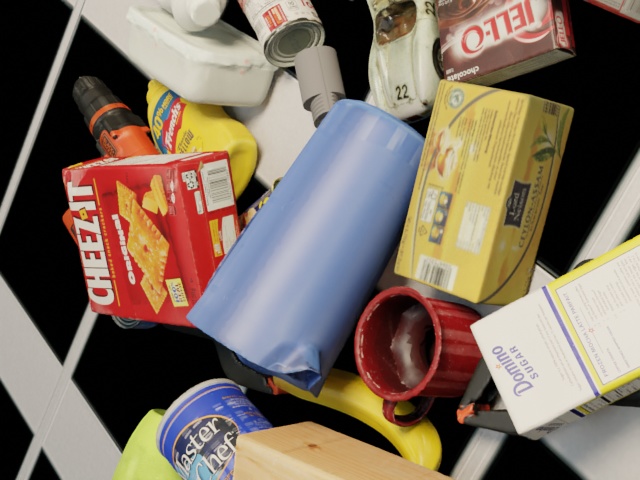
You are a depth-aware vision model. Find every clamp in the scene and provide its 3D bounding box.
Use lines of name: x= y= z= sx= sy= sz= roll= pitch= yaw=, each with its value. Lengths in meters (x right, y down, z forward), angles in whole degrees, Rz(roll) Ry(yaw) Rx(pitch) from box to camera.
clamp: x=-0.094 y=0.090 z=1.116 sx=0.165 sy=0.036 sz=0.210 roll=-55 pitch=54 yaw=31
clamp: x=0.176 y=0.093 z=0.836 sx=0.172 sy=0.039 sz=0.120 roll=-27 pitch=60 yaw=34

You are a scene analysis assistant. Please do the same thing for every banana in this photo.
banana: x=0.043 y=0.154 z=0.943 sx=0.198 sy=0.069 sz=0.037 roll=32 pitch=125 yaw=41

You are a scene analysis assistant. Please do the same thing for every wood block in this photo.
wood block: x=0.030 y=0.220 z=0.847 sx=0.206 sy=0.090 sz=0.090 roll=13 pitch=100 yaw=45

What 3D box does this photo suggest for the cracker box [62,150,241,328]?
cracker box: x=-0.169 y=-0.002 z=1.084 sx=0.214 sy=0.071 sz=0.164 roll=2 pitch=105 yaw=47

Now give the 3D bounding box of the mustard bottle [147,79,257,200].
mustard bottle: x=-0.142 y=-0.123 z=1.177 sx=0.192 sy=0.058 sz=0.096 roll=50 pitch=127 yaw=38

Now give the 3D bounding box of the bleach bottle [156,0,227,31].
bleach bottle: x=-0.146 y=-0.282 z=1.142 sx=0.103 sy=0.068 sz=0.251 roll=-58 pitch=30 yaw=23

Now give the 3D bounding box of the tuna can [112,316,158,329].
tuna can: x=-0.210 y=0.061 z=1.243 sx=0.086 sy=0.033 sz=0.086 roll=-7 pitch=80 yaw=46

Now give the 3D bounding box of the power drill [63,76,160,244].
power drill: x=-0.251 y=-0.075 z=1.247 sx=0.185 sy=0.057 sz=0.188 roll=52 pitch=137 yaw=31

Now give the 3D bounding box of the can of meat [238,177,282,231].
can of meat: x=-0.040 y=0.003 z=1.058 sx=0.084 sy=0.057 sz=0.102 roll=-38 pitch=59 yaw=39

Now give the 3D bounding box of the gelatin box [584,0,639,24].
gelatin box: x=0.201 y=-0.198 z=0.807 sx=0.073 sy=0.089 sz=0.030 roll=39 pitch=113 yaw=42

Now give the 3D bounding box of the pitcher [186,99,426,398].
pitcher: x=-0.006 y=0.001 z=0.934 sx=0.149 sy=0.145 sz=0.243 roll=31 pitch=85 yaw=9

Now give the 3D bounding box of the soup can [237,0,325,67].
soup can: x=-0.043 y=-0.234 z=1.081 sx=0.069 sy=0.068 sz=0.102 roll=-45 pitch=56 yaw=33

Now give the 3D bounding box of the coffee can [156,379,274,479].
coffee can: x=-0.080 y=0.217 z=1.034 sx=0.140 sy=0.102 sz=0.103 roll=41 pitch=114 yaw=37

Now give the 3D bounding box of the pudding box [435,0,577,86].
pudding box: x=0.153 y=-0.182 z=0.891 sx=0.114 sy=0.039 sz=0.090 roll=-16 pitch=74 yaw=44

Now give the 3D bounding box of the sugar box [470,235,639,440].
sugar box: x=0.206 y=0.064 z=0.765 sx=0.176 sy=0.048 sz=0.093 roll=-31 pitch=61 yaw=20

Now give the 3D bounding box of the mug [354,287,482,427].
mug: x=0.086 y=0.101 z=0.892 sx=0.093 sy=0.081 sz=0.117 roll=20 pitch=96 yaw=46
